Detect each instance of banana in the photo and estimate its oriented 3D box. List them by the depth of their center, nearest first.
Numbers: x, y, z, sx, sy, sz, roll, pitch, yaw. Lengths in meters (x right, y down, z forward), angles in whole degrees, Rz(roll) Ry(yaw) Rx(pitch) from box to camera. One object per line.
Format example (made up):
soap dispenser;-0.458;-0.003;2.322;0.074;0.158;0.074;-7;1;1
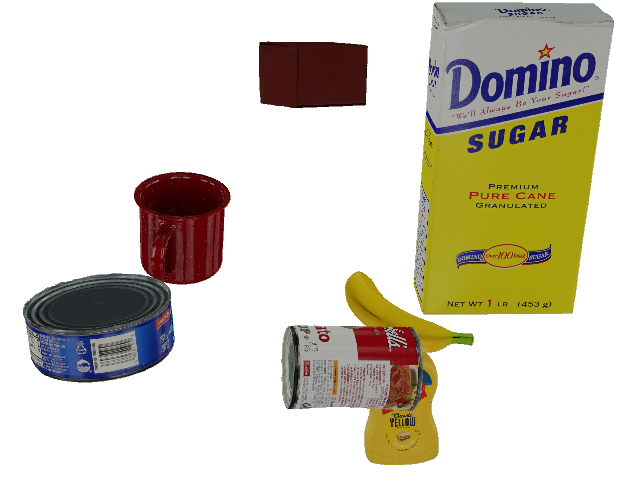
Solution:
banana;0.074;0.079;1.148;0.069;0.037;0.198;4;18;-38

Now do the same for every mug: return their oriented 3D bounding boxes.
mug;-0.138;-0.004;1.040;0.093;0.081;0.117;9;31;7

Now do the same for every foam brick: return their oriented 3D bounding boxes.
foam brick;-0.006;-0.138;0.888;0.078;0.051;0.053;-8;16;-38

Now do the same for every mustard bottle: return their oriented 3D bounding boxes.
mustard bottle;0.103;0.192;1.376;0.096;0.192;0.058;-2;15;-1

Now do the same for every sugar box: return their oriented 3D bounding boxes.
sugar box;0.105;-0.044;0.605;0.093;0.176;0.048;-1;27;-4

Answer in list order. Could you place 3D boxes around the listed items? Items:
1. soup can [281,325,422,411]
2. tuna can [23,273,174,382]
soup can;0.023;0.102;0.853;0.102;0.068;0.068;2;0;-11
tuna can;-0.129;0.050;0.629;0.086;0.034;0.086;-3;20;1
